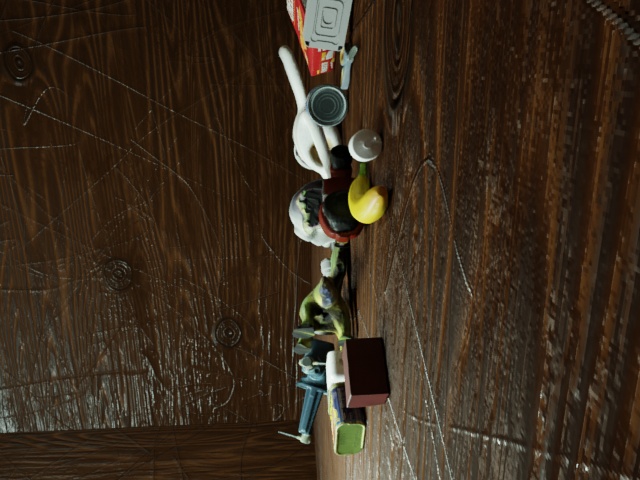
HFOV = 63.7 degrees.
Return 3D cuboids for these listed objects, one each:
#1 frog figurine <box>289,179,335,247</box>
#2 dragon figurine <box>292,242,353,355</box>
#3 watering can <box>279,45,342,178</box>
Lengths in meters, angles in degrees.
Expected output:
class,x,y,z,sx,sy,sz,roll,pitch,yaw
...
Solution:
class,x,y,z,sx,sy,sz,roll,pitch,yaw
frog figurine,0.003,-0.056,1.111,0.138,0.123,0.157,-59,-12,-9
dragon figurine,0.020,0.091,1.025,0.400,0.122,0.249,95,-179,-55
watering can,-0.021,-0.272,1.207,0.226,0.104,0.345,-118,8,-80
